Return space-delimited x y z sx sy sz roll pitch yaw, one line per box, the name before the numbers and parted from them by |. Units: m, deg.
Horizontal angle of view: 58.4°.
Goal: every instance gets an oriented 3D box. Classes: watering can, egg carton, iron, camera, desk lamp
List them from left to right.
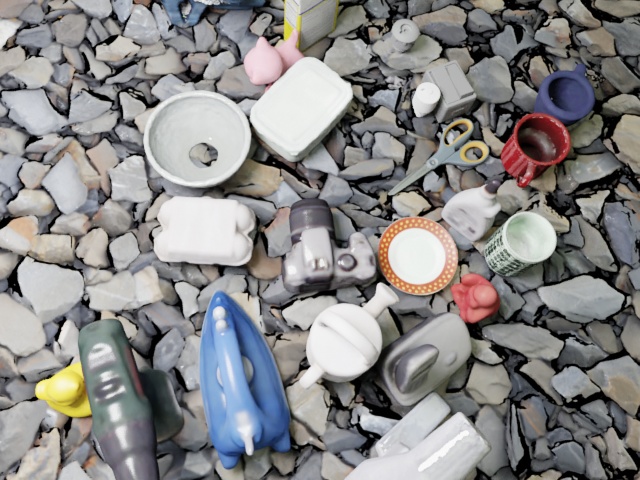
egg carton | -0.176 -0.013 0.884 0.150 0.069 0.107 3 73 -3
iron | -0.119 0.177 0.792 0.119 0.141 0.258 -15 75 -8
camera | 0.008 0.003 0.875 0.143 0.101 0.137 -6 73 -5
watering can | 0.037 0.132 0.788 0.101 0.194 0.173 21 73 3
desk lamp | 0.128 0.290 0.736 0.203 0.213 0.118 -40 79 -14

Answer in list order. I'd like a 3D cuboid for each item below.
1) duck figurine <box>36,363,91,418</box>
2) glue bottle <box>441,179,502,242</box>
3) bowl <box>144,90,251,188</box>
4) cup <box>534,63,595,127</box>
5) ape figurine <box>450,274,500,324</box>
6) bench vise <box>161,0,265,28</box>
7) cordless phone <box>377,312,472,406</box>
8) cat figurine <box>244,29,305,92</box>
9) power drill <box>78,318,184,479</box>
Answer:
duck figurine | -0.340 0.206 0.797 0.104 0.086 0.077 -4 73 -5
glue bottle | 0.240 -0.053 0.869 0.078 0.173 0.037 42 75 9
bowl | -0.192 -0.151 0.922 0.167 0.075 0.167 1 73 -3
cup | 0.409 -0.237 0.977 0.091 0.095 0.118 29 73 5
ape figurine | 0.241 0.088 0.869 0.076 0.092 0.078 22 73 4
bench vise | -0.189 -0.442 0.935 0.207 0.220 0.121 -30 77 -12
cordless phone | 0.157 0.158 0.793 0.148 0.185 0.094 -37 78 -13
cat figurine | -0.078 -0.299 0.952 0.067 0.118 0.128 43 75 9
power drill | -0.237 0.218 0.736 0.076 0.208 0.229 -23 76 -10
